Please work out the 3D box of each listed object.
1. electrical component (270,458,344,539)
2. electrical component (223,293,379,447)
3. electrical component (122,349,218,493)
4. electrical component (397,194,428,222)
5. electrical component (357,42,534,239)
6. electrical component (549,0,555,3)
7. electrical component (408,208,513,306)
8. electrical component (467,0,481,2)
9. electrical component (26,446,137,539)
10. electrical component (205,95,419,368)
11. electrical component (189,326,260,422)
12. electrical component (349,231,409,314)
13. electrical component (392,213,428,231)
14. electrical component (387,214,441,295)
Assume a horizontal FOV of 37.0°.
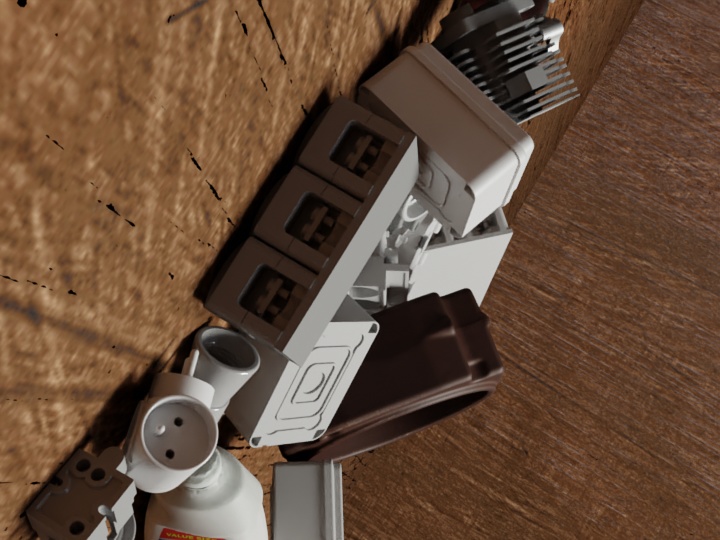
[{"bbox_3d":[-0.045,0.216,0.884,0.108,0.056,0.108,106,-17,-71],"label":"electrical component"},{"bbox_3d":[-0.049,0.065,0.776,0.078,0.057,0.113,2,123,-46],"label":"electrical component"},{"bbox_3d":[-0.108,0.085,0.628,0.077,0.044,0.079,135,-30,-62],"label":"electrical component"},{"bbox_3d":[0.025,-0.072,0.790,0.044,0.065,0.044,-37,155,-21],"label":"electrical component"},{"bbox_3d":[0.055,-0.088,0.726,0.057,0.113,0.078,-39,165,-18],"label":"electrical component"},{"bbox_3d":[0.176,-0.298,0.937,0.099,0.048,0.099,-56,170,-21],"label":"electrical component"},{"bbox_3d":[0.082,-0.013,1.124,0.105,0.060,0.186,-12,157,-10],"label":"electrical component"},{"bbox_3d":[0.079,-0.207,0.732,0.044,0.044,0.065,-60,176,1],"label":"electrical component"},{"bbox_3d":[-0.148,0.135,0.585,0.066,0.048,0.055,-53,161,-34],"label":"electrical component"},{"bbox_3d":[-0.029,-0.023,0.668,0.150,0.062,0.089,-58,171,-7],"label":"electrical component"},{"bbox_3d":[-0.097,0.073,0.680,0.065,0.044,0.044,-59,172,25],"label":"electrical component"},{"bbox_3d":[0.000,0.000,0.868,0.121,0.079,0.063,83,9,-75],"label":"electrical component"},{"bbox_3d":[0.046,-0.096,0.854,0.078,0.057,0.113,-52,168,-40],"label":"electrical component"},{"bbox_3d":[0.025,-0.017,0.973,0.078,0.063,0.121,-49,166,-50],"label":"electrical component"}]
